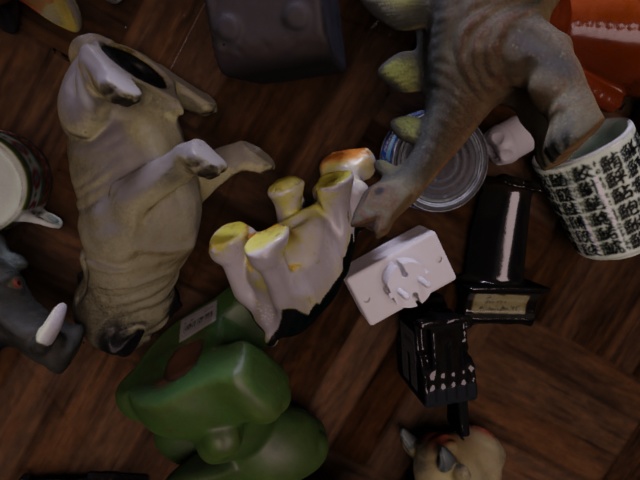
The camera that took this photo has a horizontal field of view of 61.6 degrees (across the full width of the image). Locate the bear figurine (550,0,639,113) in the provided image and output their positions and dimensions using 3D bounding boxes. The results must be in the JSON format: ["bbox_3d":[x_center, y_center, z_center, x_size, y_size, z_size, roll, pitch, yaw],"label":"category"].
[{"bbox_3d":[0.197,-0.163,0.401,0.196,0.132,0.120,4,102,-16],"label":"bear figurine"}]

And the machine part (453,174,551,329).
[{"bbox_3d":[0.161,0.011,0.473,0.084,0.039,0.138,-1,103,0],"label":"machine part"}]

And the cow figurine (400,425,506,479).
[{"bbox_3d":[0.102,0.254,0.477,0.127,0.086,0.195,41,73,-23],"label":"cow figurine"}]

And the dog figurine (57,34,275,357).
[{"bbox_3d":[-0.153,-0.028,0.394,0.172,0.121,0.190,48,111,18],"label":"dog figurine"}]

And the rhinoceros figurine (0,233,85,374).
[{"bbox_3d":[-0.250,0.037,0.343,0.190,0.073,0.112,35,66,-15],"label":"rhinoceros figurine"}]

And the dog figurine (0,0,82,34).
[{"bbox_3d":[-0.202,-0.246,0.333,0.109,0.191,0.218,10,130,24],"label":"dog figurine"}]

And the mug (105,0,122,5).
[{"bbox_3d":[-0.120,-0.212,0.351,0.081,0.107,0.109,39,91,-12],"label":"mug"}]

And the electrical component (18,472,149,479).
[{"bbox_3d":[-0.195,0.261,0.454,0.134,0.058,0.114,9,101,-11],"label":"electrical component"}]

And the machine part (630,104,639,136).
[{"bbox_3d":[0.367,-0.094,0.475,0.179,0.056,0.179,-2,102,-10],"label":"machine part"}]

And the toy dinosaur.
[{"bbox_3d":[0.143,-0.208,0.314,0.199,0.105,0.471,35,90,9],"label":"toy dinosaur"}]

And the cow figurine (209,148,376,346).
[{"bbox_3d":[0.001,-0.002,0.401,0.167,0.068,0.098,-45,125,-41],"label":"cow figurine"}]

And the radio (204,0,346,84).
[{"bbox_3d":[-0.035,-0.218,0.336,0.073,0.131,0.229,-7,106,10],"label":"radio"}]

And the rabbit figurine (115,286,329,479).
[{"bbox_3d":[-0.065,0.150,0.427,0.159,0.121,0.170,-35,119,3],"label":"rabbit figurine"}]

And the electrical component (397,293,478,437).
[{"bbox_3d":[0.099,0.111,0.464,0.048,0.075,0.119,-7,104,-9],"label":"electrical component"}]
